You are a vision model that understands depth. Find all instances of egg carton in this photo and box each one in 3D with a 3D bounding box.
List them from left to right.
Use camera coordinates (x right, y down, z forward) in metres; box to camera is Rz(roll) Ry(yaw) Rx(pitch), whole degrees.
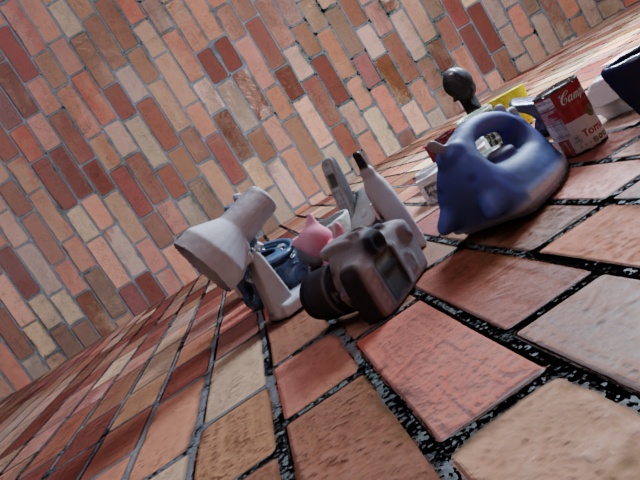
[{"bbox_3d":[0.490,-0.244,0.879,0.107,0.069,0.150,-35,8,-24],"label":"egg carton"}]

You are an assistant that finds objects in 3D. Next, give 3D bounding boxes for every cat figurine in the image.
[{"bbox_3d":[0.010,0.004,1.042,0.067,0.118,0.127,-37,9,-36],"label":"cat figurine"}]

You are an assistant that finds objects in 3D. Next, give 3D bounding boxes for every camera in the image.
[{"bbox_3d":[0.043,0.039,0.725,0.136,0.101,0.143,-26,9,38],"label":"camera"}]

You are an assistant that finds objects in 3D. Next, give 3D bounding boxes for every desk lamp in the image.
[{"bbox_3d":[-0.106,0.031,0.960,0.203,0.213,0.117,-35,8,-20],"label":"desk lamp"}]

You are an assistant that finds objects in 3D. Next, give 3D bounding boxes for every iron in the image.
[{"bbox_3d":[0.237,-0.112,0.760,0.259,0.141,0.118,-37,9,-37],"label":"iron"}]

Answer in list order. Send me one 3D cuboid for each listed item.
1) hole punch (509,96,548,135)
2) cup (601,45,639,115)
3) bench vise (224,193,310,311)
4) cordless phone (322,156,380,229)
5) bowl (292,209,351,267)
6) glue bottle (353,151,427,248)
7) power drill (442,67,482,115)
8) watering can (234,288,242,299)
[{"bbox_3d":[0.432,-0.255,1.117,0.101,0.091,0.109,-28,8,29],"label":"hole punch"},{"bbox_3d":[0.446,-0.215,0.759,0.118,0.095,0.091,-33,7,-6],"label":"cup"},{"bbox_3d":[-0.142,0.027,1.112,0.207,0.220,0.122,-28,8,30],"label":"bench vise"},{"bbox_3d":[0.072,-0.107,1.260,0.094,0.185,0.147,-37,9,-32],"label":"cordless phone"},{"bbox_3d":[0.005,0.008,1.211,0.167,0.075,0.167,-31,7,5],"label":"bowl"},{"bbox_3d":[0.097,-0.059,0.869,0.037,0.173,0.078,-33,7,-6],"label":"glue bottle"},{"bbox_3d":[0.359,-0.312,1.346,0.075,0.208,0.230,-29,8,21],"label":"power drill"},{"bbox_3d":[-0.203,0.038,1.410,0.101,0.194,0.172,-38,9,-38],"label":"watering can"}]
